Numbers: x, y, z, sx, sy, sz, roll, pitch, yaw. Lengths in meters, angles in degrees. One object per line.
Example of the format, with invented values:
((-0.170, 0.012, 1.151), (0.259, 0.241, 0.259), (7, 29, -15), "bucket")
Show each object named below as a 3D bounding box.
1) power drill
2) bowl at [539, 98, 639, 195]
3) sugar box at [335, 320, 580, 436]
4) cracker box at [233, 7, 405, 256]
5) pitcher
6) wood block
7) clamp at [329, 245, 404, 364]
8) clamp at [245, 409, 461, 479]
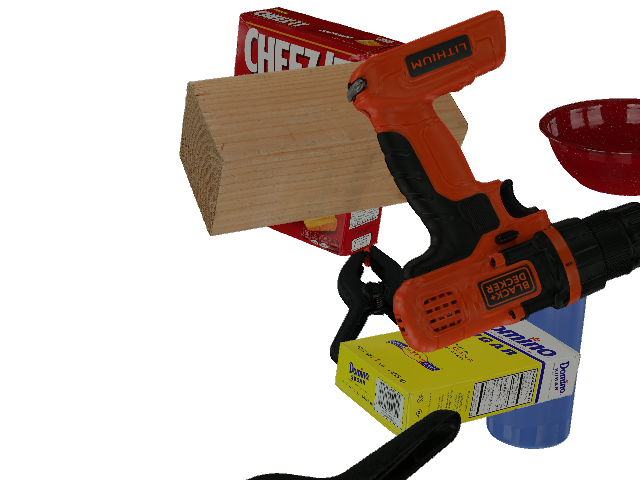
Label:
((0.110, -0.042, 0.666), (0.184, 0.187, 0.057), (-21, -2, -8), "power drill")
((0.282, -0.083, 0.979), (0.162, 0.055, 0.162), (-3, 24, 1), "bowl")
((0.110, 0.101, 0.848), (0.175, 0.048, 0.093), (-11, 27, -32), "sugar box")
((-0.013, -0.110, 1.076), (0.164, 0.214, 0.071), (23, 29, 31), "cracker box")
((0.261, 0.139, 1.362), (0.149, 0.243, 0.144), (5, 17, 18), "pitcher")
((0.000, -0.080, 0.860), (0.205, 0.091, 0.090), (-10, -35, -20), "wood block")
((0.072, 0.070, 1.192), (0.120, 0.171, 0.039), (5, -43, -2), "clamp")
((0.007, 0.167, 0.647), (0.210, 0.036, 0.164), (-6, 29, 4), "clamp")
